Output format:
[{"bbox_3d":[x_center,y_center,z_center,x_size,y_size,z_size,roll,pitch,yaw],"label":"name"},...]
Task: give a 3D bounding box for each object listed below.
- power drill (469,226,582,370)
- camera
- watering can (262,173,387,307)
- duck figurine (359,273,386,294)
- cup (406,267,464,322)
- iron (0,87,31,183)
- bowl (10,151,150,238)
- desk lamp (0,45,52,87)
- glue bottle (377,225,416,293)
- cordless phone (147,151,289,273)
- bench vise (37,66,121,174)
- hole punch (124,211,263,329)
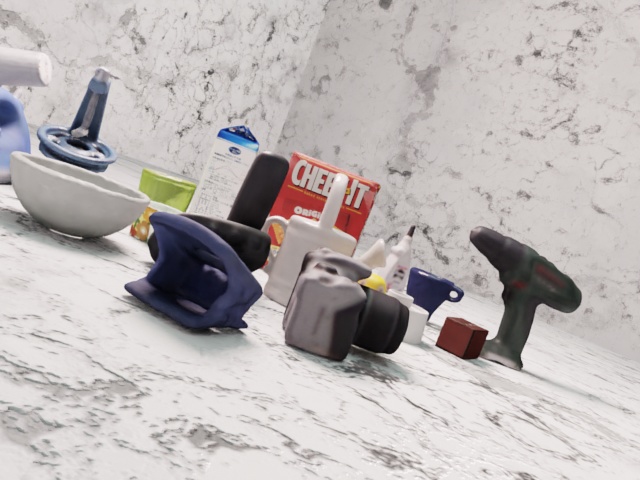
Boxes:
[{"bbox_3d":[0.329,0.107,0.990,0.230,0.208,0.075,20,4,-11],"label":"power drill"},{"bbox_3d":[0.035,0.074,0.646,0.137,0.101,0.143,21,4,-4],"label":"camera"},{"bbox_3d":[0.007,0.003,0.803,0.173,0.194,0.100,20,4,-21],"label":"watering can"},{"bbox_3d":[0.058,0.085,0.745,0.077,0.086,0.105,22,4,8],"label":"duck figurine"},{"bbox_3d":[0.213,0.115,1.105,0.117,0.095,0.092,24,4,35],"label":"cup"},{"bbox_3d":[-0.494,-0.165,0.832,0.119,0.141,0.258,20,4,-13],"label":"iron"},{"bbox_3d":[-0.301,-0.046,0.705,0.167,0.075,0.167,21,4,-1],"label":"bowl"},{"bbox_3d":[-0.562,-0.241,0.979,0.203,0.213,0.118,21,4,-5],"label":"desk lamp"},{"bbox_3d":[0.176,0.047,1.274,0.078,0.173,0.037,18,5,-44],"label":"glue bottle"},{"bbox_3d":[-0.120,-0.036,0.725,0.093,0.185,0.148,25,5,43],"label":"cordless phone"},{"bbox_3d":[-0.397,-0.177,0.933,0.122,0.220,0.206,18,5,-40],"label":"bench vise"},{"bbox_3d":[-0.114,0.028,0.549,0.108,0.091,0.101,23,4,28],"label":"hole punch"}]
